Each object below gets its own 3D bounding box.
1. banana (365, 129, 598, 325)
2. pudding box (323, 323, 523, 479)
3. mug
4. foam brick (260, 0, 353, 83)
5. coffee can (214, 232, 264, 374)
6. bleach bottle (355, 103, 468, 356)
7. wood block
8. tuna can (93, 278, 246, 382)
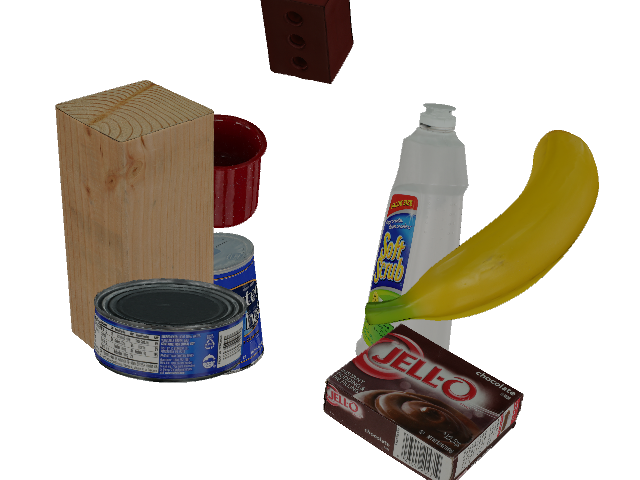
[{"bbox_3d":[0.104,-0.012,0.555,0.070,0.037,0.197,16,38,36],"label":"banana"},{"bbox_3d":[0.072,0.116,0.761,0.114,0.039,0.089,31,43,29],"label":"pudding box"},{"bbox_3d":[-0.111,-0.063,1.061,0.117,0.081,0.093,-23,48,-30],"label":"mug"},{"bbox_3d":[-0.009,-0.166,0.802,0.053,0.051,0.078,14,-35,16],"label":"foam brick"},{"bbox_3d":[-0.124,0.075,1.277,0.103,0.140,0.103,-4,25,2],"label":"coffee can"},{"bbox_3d":[0.086,0.003,0.952,0.068,0.251,0.103,0,18,-19],"label":"bleach bottle"},{"bbox_3d":[-0.146,-0.010,0.857,0.090,0.206,0.090,-24,39,-39],"label":"wood block"},{"bbox_3d":[-0.085,0.050,0.605,0.086,0.034,0.086,4,15,-1],"label":"tuna can"}]
